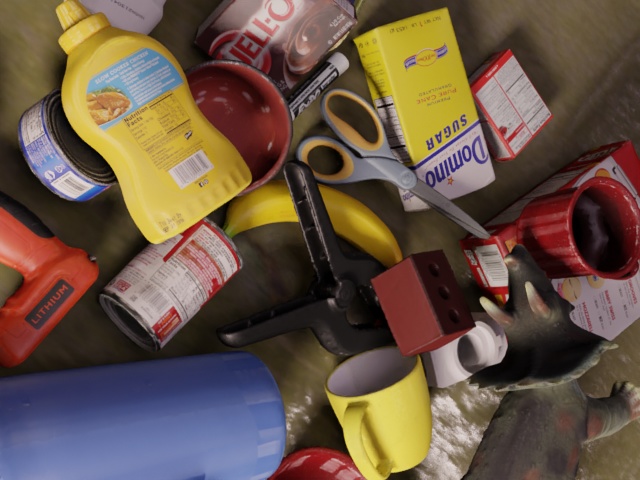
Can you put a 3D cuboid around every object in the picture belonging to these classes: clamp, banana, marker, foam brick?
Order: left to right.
[{"bbox_3d":[-0.018,-0.127,0.965,0.121,0.020,0.020,-47,110,-24],"label":"marker"},{"bbox_3d":[-0.006,-0.017,0.959,0.197,0.037,0.070,7,102,-29],"label":"banana"},{"bbox_3d":[0.002,0.052,0.926,0.209,0.036,0.164,42,69,-41],"label":"clamp"},{"bbox_3d":[0.090,0.056,0.934,0.052,0.051,0.078,-7,70,-50],"label":"foam brick"}]

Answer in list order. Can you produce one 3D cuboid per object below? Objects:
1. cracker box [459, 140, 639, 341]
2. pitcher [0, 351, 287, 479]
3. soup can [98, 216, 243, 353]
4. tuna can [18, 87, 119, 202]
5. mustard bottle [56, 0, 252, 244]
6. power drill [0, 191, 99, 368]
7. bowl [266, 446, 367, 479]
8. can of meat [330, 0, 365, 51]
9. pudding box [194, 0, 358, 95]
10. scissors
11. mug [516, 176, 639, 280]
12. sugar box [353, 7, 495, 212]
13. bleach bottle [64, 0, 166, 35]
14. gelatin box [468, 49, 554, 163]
[{"bbox_3d":[0.261,0.020,1.089,0.213,0.072,0.164,-33,103,-28],"label":"cracker box"},{"bbox_3d":[-0.146,0.162,0.806,0.242,0.145,0.149,-6,90,-33],"label":"pitcher"},{"bbox_3d":[-0.121,0.033,0.867,0.102,0.069,0.068,-46,109,-24],"label":"soup can"},{"bbox_3d":[-0.191,-0.074,0.827,0.086,0.034,0.086,44,30,-34],"label":"tuna can"},{"bbox_3d":[-0.140,-0.099,0.815,0.096,0.058,0.191,-37,98,-26],"label":"mustard bottle"},{"bbox_3d":[-0.272,0.006,0.786,0.187,0.057,0.184,48,66,-19],"label":"power drill"},{"bbox_3d":[-0.006,0.261,0.910,0.161,0.055,0.162,22,54,-34],"label":"bowl"},{"bbox_3d":[-0.005,-0.233,0.958,0.083,0.058,0.102,32,72,-23],"label":"can of meat"},{"bbox_3d":[-0.038,-0.183,0.909,0.090,0.114,0.039,37,25,-23],"label":"pudding box"},{"bbox_3d":[0.059,-0.049,0.977,0.096,0.016,0.201,-41,96,-5],"label":"scissors"},{"bbox_3d":[0.246,0.000,0.991,0.117,0.082,0.093,36,68,-21],"label":"mug"},{"bbox_3d":[0.102,-0.124,1.020,0.093,0.048,0.176,-23,97,-29],"label":"sugar box"},{"bbox_3d":[-0.152,-0.261,0.871,0.102,0.068,0.251,24,77,-26],"label":"bleach bottle"},{"bbox_3d":[0.185,-0.135,1.078,0.073,0.030,0.089,-46,109,-26],"label":"gelatin box"}]
